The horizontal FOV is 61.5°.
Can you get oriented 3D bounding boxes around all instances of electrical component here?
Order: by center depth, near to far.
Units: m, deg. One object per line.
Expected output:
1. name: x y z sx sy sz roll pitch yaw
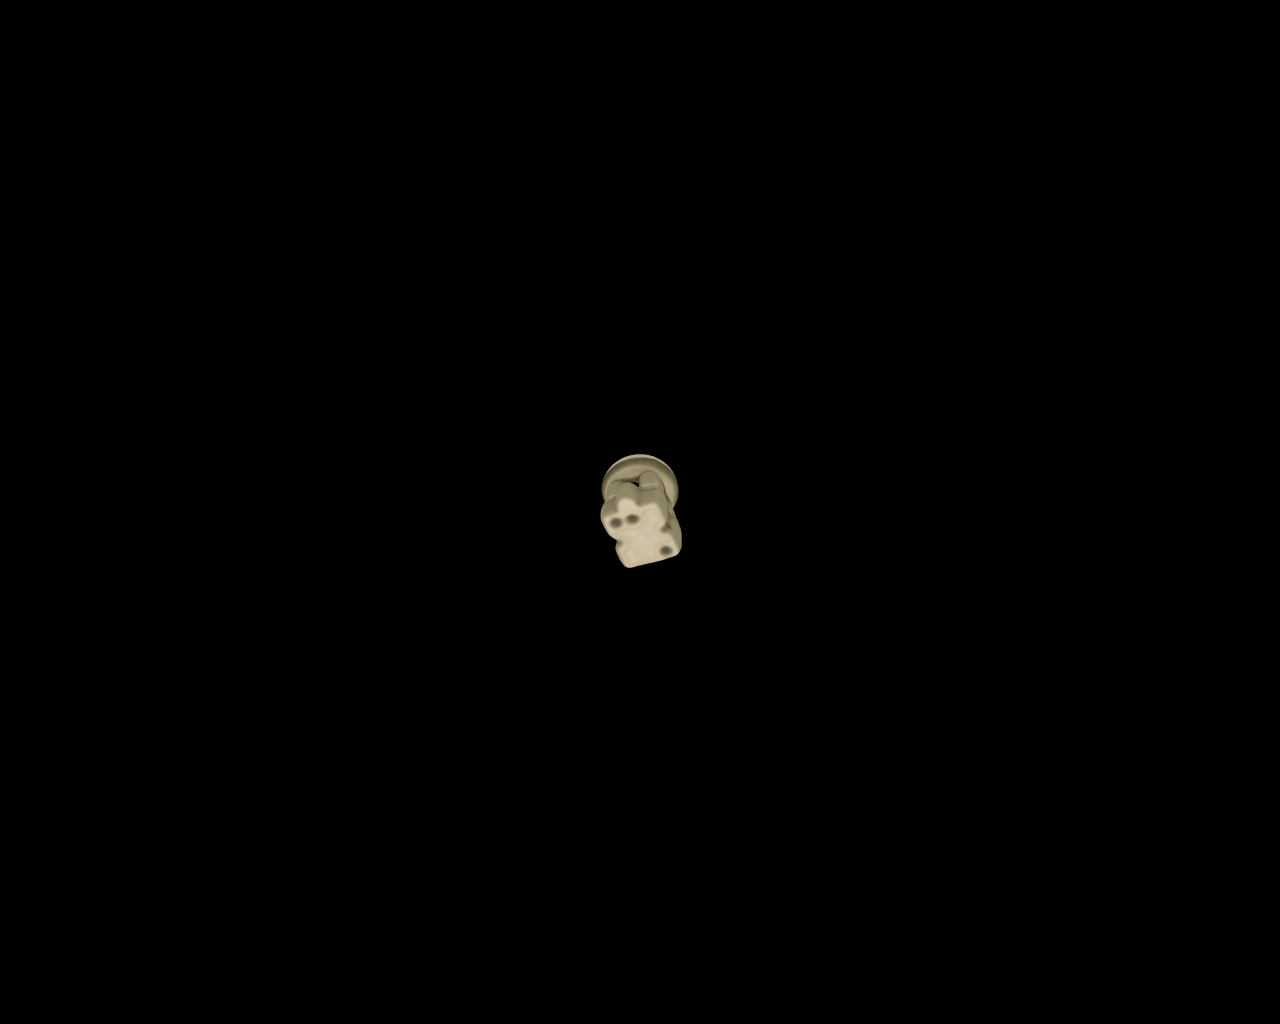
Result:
1. electrical component: 0.001 -0.003 0.650 0.048 0.066 0.055 -15 36 11
